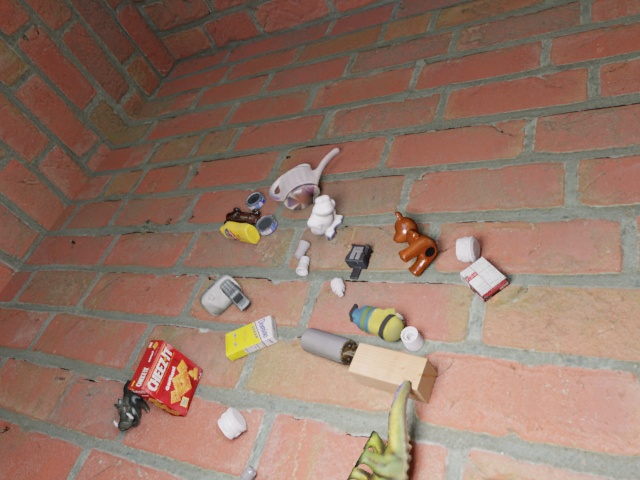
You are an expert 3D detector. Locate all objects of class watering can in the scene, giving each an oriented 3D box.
[{"bbox_3d":[-0.053,-0.248,2.113,0.346,0.102,0.229,-28,42,7],"label":"watering can"}]

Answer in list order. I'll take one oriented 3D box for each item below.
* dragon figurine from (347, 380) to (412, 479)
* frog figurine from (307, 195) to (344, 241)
[{"bbox_3d":[0.193,0.560,1.187,0.244,0.120,0.415,29,74,19],"label":"dragon figurine"},{"bbox_3d":[0.006,-0.095,1.888,0.138,0.156,0.124,-45,41,-13],"label":"frog figurine"}]
